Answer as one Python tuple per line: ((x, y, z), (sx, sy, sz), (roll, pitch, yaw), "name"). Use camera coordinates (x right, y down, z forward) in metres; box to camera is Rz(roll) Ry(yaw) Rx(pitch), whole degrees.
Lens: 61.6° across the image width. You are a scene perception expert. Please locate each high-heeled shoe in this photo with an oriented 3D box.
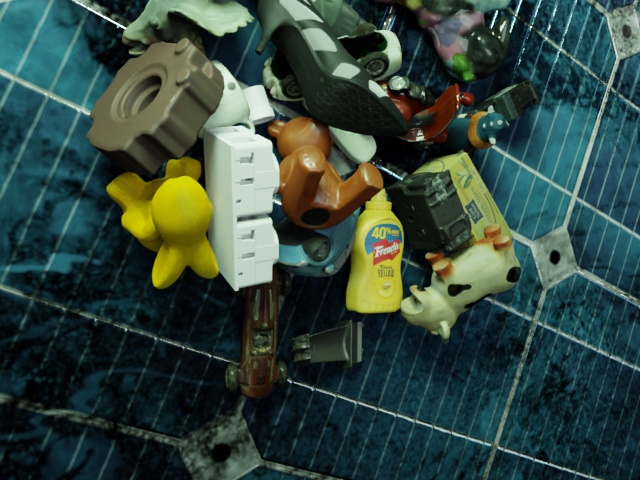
((0.021, -0.237, 0.713), (0.249, 0.086, 0.145), (30, 53, -11), "high-heeled shoe")

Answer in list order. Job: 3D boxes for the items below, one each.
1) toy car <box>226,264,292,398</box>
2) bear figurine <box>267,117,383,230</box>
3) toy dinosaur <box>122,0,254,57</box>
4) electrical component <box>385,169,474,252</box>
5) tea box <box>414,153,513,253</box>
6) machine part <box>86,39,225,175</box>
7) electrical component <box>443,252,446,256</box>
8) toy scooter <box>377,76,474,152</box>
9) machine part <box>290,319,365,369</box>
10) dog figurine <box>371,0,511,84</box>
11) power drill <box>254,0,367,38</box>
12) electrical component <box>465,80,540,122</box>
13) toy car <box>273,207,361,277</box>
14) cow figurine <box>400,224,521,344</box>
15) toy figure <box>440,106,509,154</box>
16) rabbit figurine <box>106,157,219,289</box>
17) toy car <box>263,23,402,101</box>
((-0.086, 0.127, 0.772), (0.089, 0.053, 0.202), (4, 91, -21), "toy car")
((-0.003, -0.114, 0.727), (0.120, 0.132, 0.196), (15, 50, -23), "bear figurine")
((-0.128, -0.407, 0.652), (0.192, 0.131, 0.404), (21, 96, -48), "toy dinosaur")
((0.162, -0.044, 0.832), (0.058, 0.134, 0.114), (-28, 101, -20), "electrical component")
((0.229, -0.053, 0.882), (0.068, 0.098, 0.169), (-41, 105, -18), "tea box")
((-0.202, -0.162, 0.648), (0.056, 0.180, 0.179), (42, 73, -48), "machine part")
((0.219, 0.067, 0.899), (0.021, 0.063, 0.094), (-13, 96, -23), "electrical component")
((0.149, -0.199, 0.811), (0.184, 0.135, 0.075), (16, 65, -32), "toy scooter")
((0.017, 0.161, 0.815), (0.139, 0.039, 0.084), (6, 93, -42), "machine part")
((0.184, -0.356, 0.853), (0.219, 0.108, 0.191), (4, 93, -20), "dog figurine")
((0.015, -0.398, 0.771), (0.232, 0.086, 0.207), (13, 112, -19), "power drill")
((0.310, -0.227, 0.926), (0.119, 0.075, 0.047), (-35, 104, -23), "electrical component")
((-0.002, -0.002, 0.788), (0.161, 0.109, 0.102), (-50, 135, -27), "toy car")
((0.214, 0.074, 0.826), (0.195, 0.085, 0.127), (-27, 107, 5), "cow figurine")
((0.248, -0.174, 0.856), (0.058, 0.154, 0.064), (-31, 103, -18), "toy figure")
((-0.184, -0.024, 0.658), (0.122, 0.173, 0.162), (-9, 91, -28), "rabbit figurine")
((0.016, -0.252, 0.771), (0.202, 0.056, 0.073), (-15, 63, 1), "toy car")
